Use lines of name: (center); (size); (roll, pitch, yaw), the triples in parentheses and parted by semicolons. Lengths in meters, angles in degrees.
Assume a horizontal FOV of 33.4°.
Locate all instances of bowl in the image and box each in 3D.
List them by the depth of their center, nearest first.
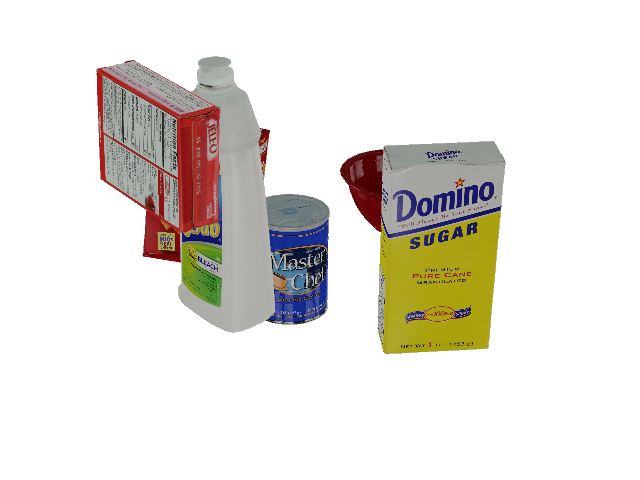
bowl: (0.098, -0.040, 1.073); (0.162, 0.055, 0.162); (4, 24, -2)

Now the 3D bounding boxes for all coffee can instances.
coffee can: (-0.040, 0.024, 1.389); (0.103, 0.140, 0.103); (0, 26, 0)

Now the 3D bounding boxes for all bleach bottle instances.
bleach bottle: (-0.092, -0.045, 0.966); (0.067, 0.251, 0.103); (-24, 37, -33)

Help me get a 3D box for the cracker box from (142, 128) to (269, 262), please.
cracker box: (-0.172, -0.069, 1.594); (0.164, 0.214, 0.072); (10, 20, 6)

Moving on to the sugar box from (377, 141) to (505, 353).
sugar box: (0.096, 0.008, 0.873); (0.093, 0.176, 0.048); (-3, 31, -4)

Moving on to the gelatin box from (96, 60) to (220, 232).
gelatin box: (-0.094, -0.055, 0.619); (0.030, 0.073, 0.089); (-22, 39, -37)
